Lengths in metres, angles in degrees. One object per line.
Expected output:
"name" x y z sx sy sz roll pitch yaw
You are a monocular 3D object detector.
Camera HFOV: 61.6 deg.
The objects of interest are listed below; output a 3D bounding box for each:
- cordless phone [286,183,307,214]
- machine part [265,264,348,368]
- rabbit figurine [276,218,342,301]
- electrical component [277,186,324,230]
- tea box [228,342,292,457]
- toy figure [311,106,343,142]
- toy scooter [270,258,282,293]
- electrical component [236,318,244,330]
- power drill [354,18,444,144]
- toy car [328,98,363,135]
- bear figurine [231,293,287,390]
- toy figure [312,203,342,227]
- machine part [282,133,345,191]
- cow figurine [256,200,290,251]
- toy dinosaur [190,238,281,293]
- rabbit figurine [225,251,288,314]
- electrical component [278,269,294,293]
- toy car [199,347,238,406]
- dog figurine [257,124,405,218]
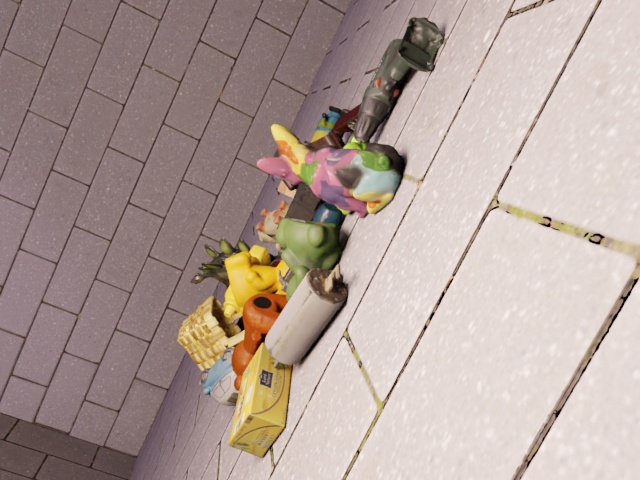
"cordless phone" -0.031 -0.067 1.332 0.184 0.089 0.146 126 168 -83
"machine part" -0.026 0.129 0.899 0.243 0.079 0.079 -59 14 32
"rabbit figurine" -0.012 0.053 0.984 0.159 0.121 0.170 -154 70 -71
"electrical component" -0.027 -0.042 1.168 0.115 0.058 0.134 -55 -18 -2
"tea box" -0.102 0.279 0.952 0.098 0.068 0.170 -58 14 30
"toy figure" 0.018 -0.281 1.490 0.180 0.082 0.089 -64 10 -3
"toy scooter" -0.100 0.101 1.275 0.135 0.075 0.184 -46 18 53
"electrical component" -0.235 0.281 1.550 0.119 0.048 0.075 -57 14 29
"power drill" 0.148 -0.311 1.038 0.207 0.086 0.232 129 165 -71
"toy car" 0.079 -0.290 1.312 0.089 0.053 0.202 -63 16 -12
"bear figurine" -0.108 0.206 1.072 0.120 0.132 0.195 -83 2 -63
"toy figure" -0.004 -0.004 1.106 0.058 0.064 0.154 47 123 36
"machine part" -0.014 -0.184 1.300 0.179 0.056 0.179 -32 -7 -5
"cow figurine" -0.111 -0.034 1.514 0.195 0.127 0.085 -21 45 53
"toy dinosaur" -0.212 0.072 1.502 0.472 0.198 0.105 -14 56 33
"rabbit figurine" -0.104 0.087 1.164 0.121 0.173 0.162 78 174 -67
"electrical component" -0.038 0.063 1.071 0.102 0.078 0.045 -65 11 4
"toy car" -0.197 0.322 1.227 0.161 0.109 0.103 -47 43 26
"dog figurine" 0.011 -0.125 0.908 0.191 0.219 0.108 153 136 -72
